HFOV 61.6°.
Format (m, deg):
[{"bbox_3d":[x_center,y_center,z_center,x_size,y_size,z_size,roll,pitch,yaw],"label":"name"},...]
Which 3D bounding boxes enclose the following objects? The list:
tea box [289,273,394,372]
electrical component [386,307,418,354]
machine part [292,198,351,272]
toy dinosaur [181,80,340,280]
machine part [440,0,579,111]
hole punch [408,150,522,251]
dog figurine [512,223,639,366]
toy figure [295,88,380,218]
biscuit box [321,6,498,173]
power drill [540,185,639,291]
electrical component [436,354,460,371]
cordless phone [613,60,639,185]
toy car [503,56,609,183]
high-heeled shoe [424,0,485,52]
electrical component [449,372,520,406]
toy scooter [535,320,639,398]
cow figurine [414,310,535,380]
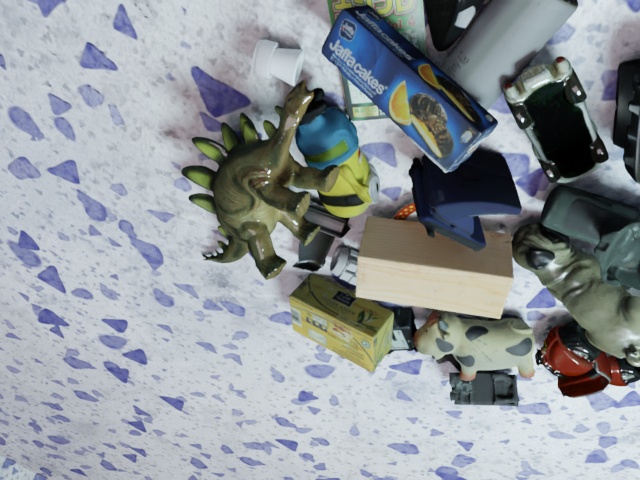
[{"bbox_3d":[0.035,0.138,0.912,0.170,0.068,0.098,24,139,25],"label":"tea box"},{"bbox_3d":[0.128,0.148,0.945,0.075,0.048,0.119,-12,126,25],"label":"electrical component"},{"bbox_3d":[-0.002,-0.003,0.854,0.084,0.039,0.138,17,133,-6],"label":"machine part"},{"bbox_3d":[-0.099,-0.051,0.763,0.199,0.105,0.471,44,143,11],"label":"toy dinosaur"},{"bbox_3d":[0.189,-0.205,0.586,0.079,0.079,0.243,29,133,-11],"label":"machine part"},{"bbox_3d":[0.183,-0.062,0.686,0.116,0.142,0.092,19,137,-21],"label":"hole punch"},{"bbox_3d":[0.352,0.070,0.731,0.190,0.172,0.121,20,123,-12],"label":"dog figurine"},{"bbox_3d":[0.018,-0.110,0.722,0.089,0.082,0.180,-7,134,35],"label":"toy figure"},{"bbox_3d":[0.094,-0.167,0.585,0.203,0.063,0.059,45,132,9],"label":"biscuit box"},{"bbox_3d":[0.390,0.004,0.639,0.232,0.207,0.085,22,116,10],"label":"power drill"},{"bbox_3d":[0.264,0.218,0.987,0.094,0.021,0.063,-26,120,32],"label":"electrical component"},{"bbox_3d":[0.364,-0.102,0.555,0.089,0.184,0.146,-1,131,22],"label":"cordless phone"},{"bbox_3d":[0.271,-0.130,0.613,0.073,0.056,0.201,-25,140,26],"label":"toy car"},{"bbox_3d":[0.187,-0.303,0.525,0.145,0.086,0.248,-17,152,-9],"label":"high-heeled shoe"},{"bbox_3d":[0.297,0.269,0.966,0.115,0.058,0.134,-3,163,22],"label":"electrical component"},{"bbox_3d":[0.428,0.210,0.899,0.184,0.075,0.135,29,134,-17],"label":"toy scooter"},{"bbox_3d":[0.255,0.166,0.895,0.195,0.085,0.127,-3,119,10],"label":"cow figurine"}]
